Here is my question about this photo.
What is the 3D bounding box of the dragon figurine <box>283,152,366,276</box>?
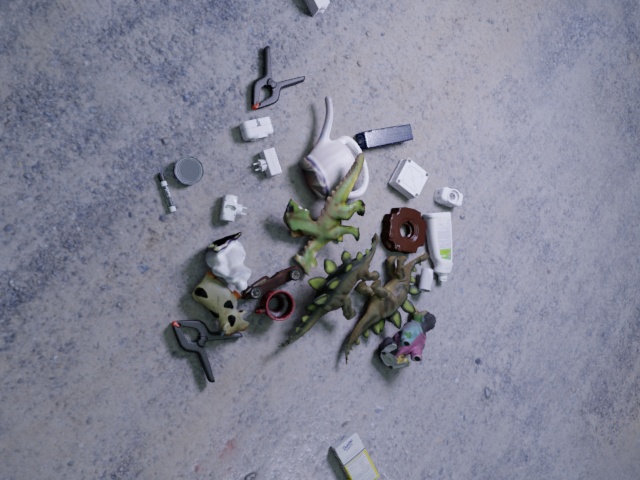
[{"bbox_3d":[0.005,-0.082,1.627,0.243,0.404,0.124,-1,20,-24],"label":"dragon figurine"}]

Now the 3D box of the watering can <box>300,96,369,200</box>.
[{"bbox_3d":[0.030,-0.280,1.696,0.227,0.345,0.104,-32,10,-22],"label":"watering can"}]

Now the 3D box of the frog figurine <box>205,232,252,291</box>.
[{"bbox_3d":[-0.266,0.073,1.531,0.122,0.157,0.140,-12,18,19],"label":"frog figurine"}]
